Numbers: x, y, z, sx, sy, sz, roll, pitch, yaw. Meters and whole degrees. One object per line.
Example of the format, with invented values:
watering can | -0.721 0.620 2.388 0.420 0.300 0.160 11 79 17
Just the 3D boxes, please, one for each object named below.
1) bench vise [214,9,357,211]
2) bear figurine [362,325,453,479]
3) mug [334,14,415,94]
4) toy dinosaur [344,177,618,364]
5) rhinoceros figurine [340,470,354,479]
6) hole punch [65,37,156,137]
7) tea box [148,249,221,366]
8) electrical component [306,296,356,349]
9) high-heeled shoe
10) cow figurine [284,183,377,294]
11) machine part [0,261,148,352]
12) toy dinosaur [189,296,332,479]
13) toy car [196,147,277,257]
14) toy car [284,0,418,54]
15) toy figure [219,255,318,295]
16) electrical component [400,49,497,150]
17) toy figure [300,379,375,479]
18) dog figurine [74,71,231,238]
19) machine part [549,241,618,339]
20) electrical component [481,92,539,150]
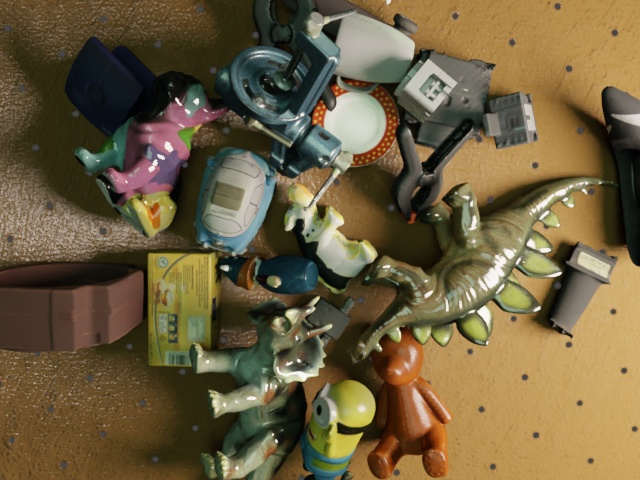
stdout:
bench vise | -0.030 -0.183 0.697 0.223 0.240 0.129 46 57 3
bear figurine | 0.119 0.221 0.775 0.120 0.132 0.195 -10 100 23
mug | 0.069 -0.245 0.736 0.107 0.081 0.109 15 135 0
toy dinosaur | 0.225 0.024 0.763 0.471 0.105 0.198 -41 87 -7
rhinoceros figurine | 0.040 0.397 0.764 0.073 0.190 0.112 35 52 1
hole punch | -0.307 -0.218 0.786 0.142 0.092 0.116 44 98 -4
tea box | -0.203 0.100 0.808 0.098 0.068 0.169 3 92 2
electrical component | 0.011 0.118 0.824 0.063 0.021 0.094 35 96 1
high-heeled shoe | 0.434 -0.083 0.757 0.248 0.086 0.145 44 83 -14
cow figurine | -0.002 -0.003 0.798 0.167 0.068 0.098 44 100 0
machine part | -0.358 0.087 0.747 0.201 0.201 0.087 2 96 2
toy dinosaur | -0.077 0.245 0.783 0.192 0.131 0.404 -11 118 -25
toy car | -0.128 -0.062 0.773 0.109 0.103 0.161 19 83 0
toy car | 0.045 -0.314 0.783 0.202 0.053 0.089 29 115 2
toy figure | -0.080 0.049 0.786 0.155 0.064 0.057 1 80 26
electrical component | 0.182 -0.199 0.782 0.115 0.058 0.134 12 93 3
toy figure | 0.021 0.276 0.771 0.089 0.082 0.180 -7 123 -31
dog figurine | -0.218 -0.132 0.779 0.109 0.191 0.219 33 66 35
machine part | 0.385 0.076 0.801 0.084 0.039 0.138 22 92 -8
electrical component | 0.265 -0.167 0.750 0.048 0.119 0.074 -9 92 33
